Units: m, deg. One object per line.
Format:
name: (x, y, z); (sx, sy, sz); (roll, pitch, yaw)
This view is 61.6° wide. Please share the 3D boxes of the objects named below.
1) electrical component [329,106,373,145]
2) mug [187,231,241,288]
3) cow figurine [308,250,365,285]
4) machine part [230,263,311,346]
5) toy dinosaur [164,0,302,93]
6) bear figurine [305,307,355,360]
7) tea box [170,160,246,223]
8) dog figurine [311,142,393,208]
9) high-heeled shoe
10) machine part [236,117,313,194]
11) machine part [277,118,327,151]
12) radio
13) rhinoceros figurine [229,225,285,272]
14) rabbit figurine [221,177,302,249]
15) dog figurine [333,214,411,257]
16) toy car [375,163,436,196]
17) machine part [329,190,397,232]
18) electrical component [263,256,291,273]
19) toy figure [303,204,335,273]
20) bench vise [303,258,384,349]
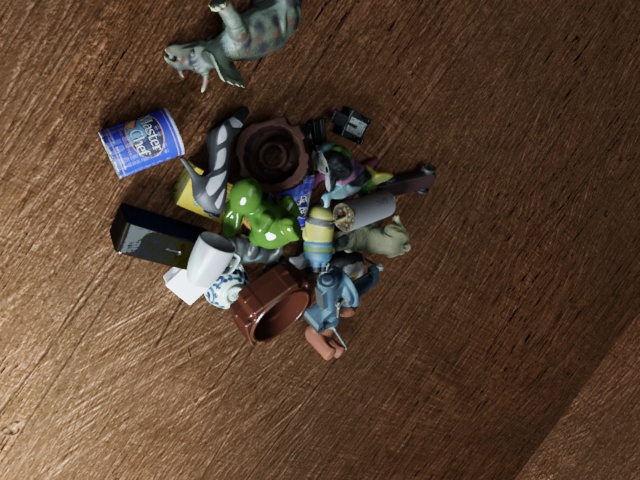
electrical component: (0.066, -0.290, 1.337); (0.119, 0.048, 0.074); (13, 106, -34)
mug: (-0.232, 0.048, 1.150); (0.109, 0.081, 0.107); (18, 112, -44)
cow figurine: (0.047, 0.074, 1.494); (0.167, 0.068, 0.098); (-6, 111, -32)
machine part: (-0.121, 0.169, 1.379); (0.201, 0.087, 0.201); (-34, 151, -19)
toy dinosaur: (-0.121, -0.449, 1.110); (0.405, 0.131, 0.191); (-34, 139, -17)
bear figurine: (0.051, 0.228, 1.543); (0.196, 0.132, 0.120); (-51, 158, 5)
tea box: (-0.244, -0.102, 1.234); (0.169, 0.068, 0.098); (23, 100, -38)
dog figurine: (0.085, -0.178, 1.362); (0.219, 0.109, 0.191); (-19, 141, -27)
high-heeled shoe: (-0.197, -0.176, 1.167); (0.145, 0.086, 0.249); (53, 57, -22)
machine part: (-0.102, -0.189, 1.219); (0.179, 0.179, 0.056); (-58, 169, 6)
machine part: (-0.043, -0.248, 1.300); (0.139, 0.039, 0.084); (-17, 126, -25)
radio: (-0.340, 0.000, 1.187); (0.229, 0.131, 0.073); (20, 102, -37)
rhinoceros figurine: (-0.182, 0.025, 1.336); (0.190, 0.073, 0.112); (2, 126, -36)
rabbit figurine: (-0.140, -0.068, 1.163); (0.159, 0.121, 0.170); (-19, 132, 22)
dog figurine: (0.128, 0.005, 1.450); (0.190, 0.173, 0.121); (-17, 110, -32)
toy car: (0.236, -0.159, 1.501); (0.202, 0.053, 0.089); (-15, 140, -23)
machine part: (0.117, -0.077, 1.384); (0.243, 0.079, 0.079); (-20, 123, -40)
electrical component: (-0.114, 0.092, 1.419); (0.102, 0.045, 0.078); (-43, 127, 3)
toy figure: (0.000, -0.004, 1.395); (0.082, 0.089, 0.180); (-3, 94, -67)
bench vise: (0.072, 0.142, 1.415); (0.241, 0.129, 0.223); (-31, 132, -21)
